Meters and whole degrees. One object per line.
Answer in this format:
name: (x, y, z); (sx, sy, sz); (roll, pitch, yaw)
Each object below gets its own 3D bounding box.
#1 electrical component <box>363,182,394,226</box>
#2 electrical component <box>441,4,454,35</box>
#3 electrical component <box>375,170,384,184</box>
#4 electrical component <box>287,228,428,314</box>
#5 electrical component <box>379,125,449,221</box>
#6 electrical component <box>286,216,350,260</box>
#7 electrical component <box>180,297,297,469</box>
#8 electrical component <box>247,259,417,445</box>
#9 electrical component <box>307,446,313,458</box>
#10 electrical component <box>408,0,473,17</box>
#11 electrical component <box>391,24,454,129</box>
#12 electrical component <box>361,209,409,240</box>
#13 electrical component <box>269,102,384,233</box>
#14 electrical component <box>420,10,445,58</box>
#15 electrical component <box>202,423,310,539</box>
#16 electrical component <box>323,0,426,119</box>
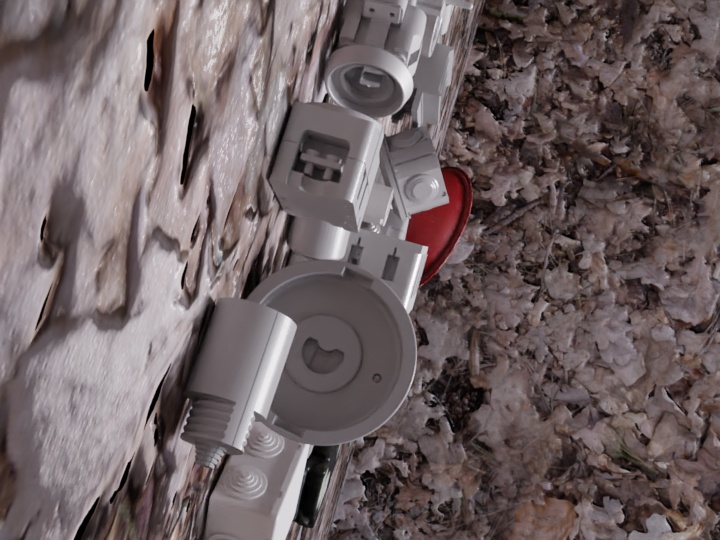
electrical component: (0.003, -0.060, 0.921); (0.040, 0.046, 0.040); (16, 90, -85)
electrical component: (0.065, -0.264, 0.948); (0.055, 0.050, 0.089); (92, 14, -72)
electrical component: (0.039, -0.083, 1.091); (0.047, 0.076, 0.083); (93, 13, -70)
electrical component: (0.000, 0.000, 0.821); (0.150, 0.089, 0.061); (-11, 116, -85)
electrical component: (0.046, -0.088, 0.968); (0.080, 0.051, 0.080); (-17, 90, -87)
electrical component: (-0.023, -0.042, 0.712); (0.040, 0.040, 0.078); (-60, 165, -72)
electrical component: (-0.065, 0.059, 0.538); (0.043, 0.043, 0.081); (93, 14, -70)
electrical component: (-0.023, 0.053, 0.646); (0.060, 0.108, 0.108); (112, -5, -77)
electrical component: (-0.057, 0.120, 0.820); (0.040, 0.046, 0.040); (16, 90, -85)
electrical component: (0.042, -0.197, 0.742); (0.065, 0.077, 0.047); (98, 9, -60)
electrical component: (0.048, -0.172, 0.978); (0.121, 0.063, 0.078); (51, 54, -85)
electrical component: (0.009, -0.026, 1.018); (0.096, 0.062, 0.061); (98, 9, -59)
electrical component: (-0.018, -0.063, 0.638); (0.089, 0.050, 0.055); (78, 28, -80)
electrical component: (0.042, -0.208, 0.887); (0.055, 0.047, 0.055); (16, 90, -85)
electrical component: (-0.074, 0.164, 0.748); (0.099, 0.048, 0.099); (-67, 172, -55)
electrical component: (0.009, -0.135, 0.685); (0.078, 0.058, 0.057); (99, 6, -58)
